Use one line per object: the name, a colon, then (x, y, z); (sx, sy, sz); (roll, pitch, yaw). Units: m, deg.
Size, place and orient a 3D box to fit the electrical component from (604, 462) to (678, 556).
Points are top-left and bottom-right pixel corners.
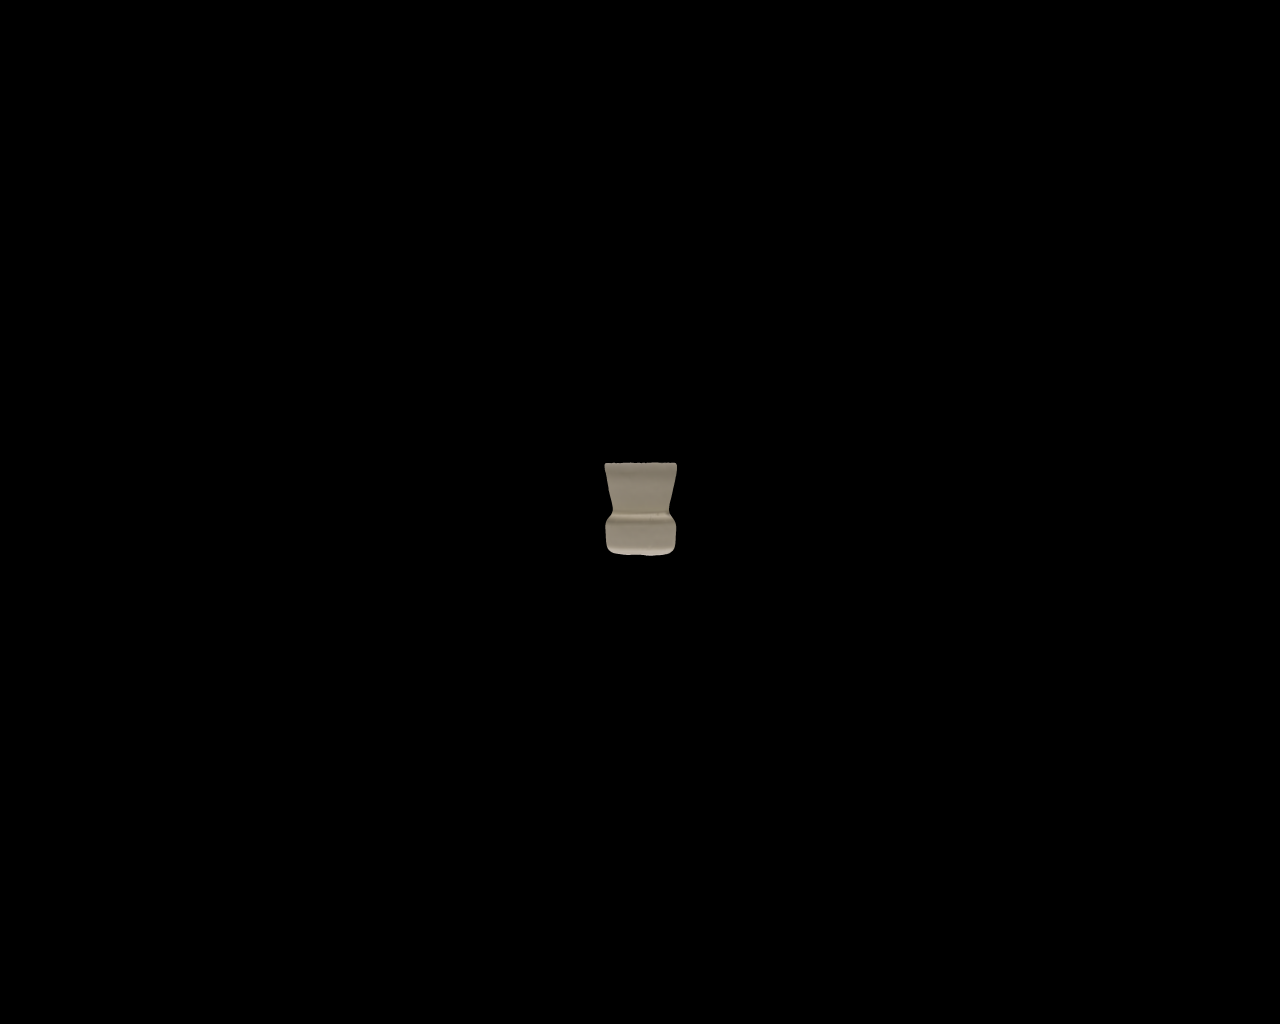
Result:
electrical component: (0.001, -0.003, 0.650); (0.045, 0.055, 0.045); (0, 2, 0)
